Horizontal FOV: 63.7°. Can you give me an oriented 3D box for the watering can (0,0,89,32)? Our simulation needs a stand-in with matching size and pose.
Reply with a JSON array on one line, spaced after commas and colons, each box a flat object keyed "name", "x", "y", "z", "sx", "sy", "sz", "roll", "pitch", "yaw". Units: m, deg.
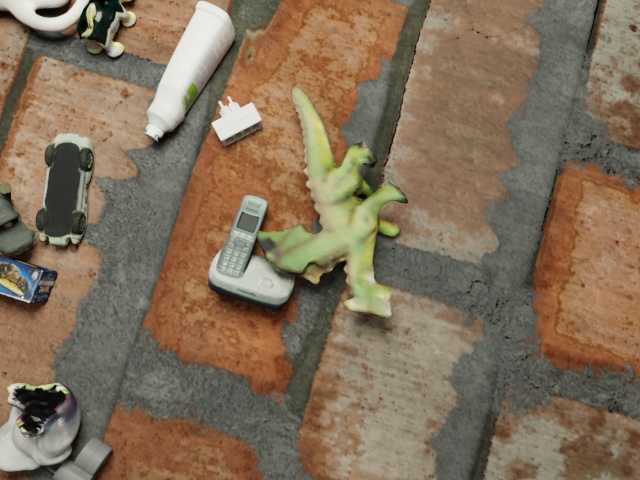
[{"name": "watering can", "x": -0.531, "y": -0.540, "z": 0.938, "sx": 0.224, "sy": 0.349, "sz": 0.103, "roll": -8, "pitch": -6, "yaw": -4}]

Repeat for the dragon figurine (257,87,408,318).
[{"name": "dragon figurine", "x": 0.003, "y": -0.044, "z": 0.883, "sx": 0.245, "sy": 0.411, "sz": 0.121, "roll": -39, "pitch": -3, "yaw": -16}]

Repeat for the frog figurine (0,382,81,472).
[{"name": "frog figurine", "x": -0.466, "y": 0.321, "z": 0.852, "sx": 0.138, "sy": 0.156, "sz": 0.124, "roll": 30, "pitch": 28, "yaw": 19}]
